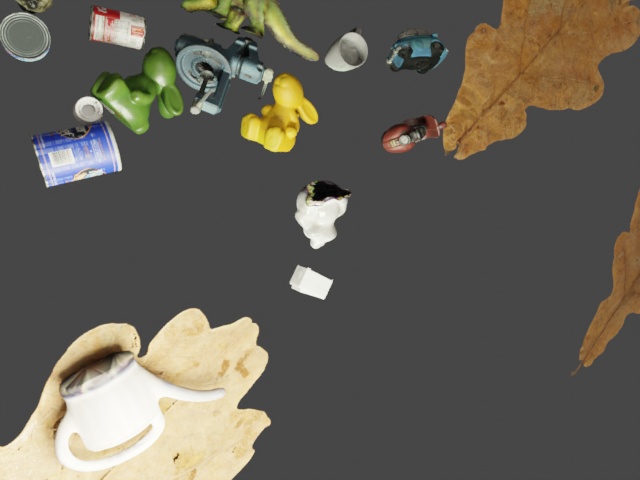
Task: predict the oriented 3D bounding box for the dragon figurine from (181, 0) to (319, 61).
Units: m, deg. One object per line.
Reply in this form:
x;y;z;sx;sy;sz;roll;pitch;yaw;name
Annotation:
-0.155;-0.573;1.129;0.408;0.123;0.242;15;93;-27;dragon figurine

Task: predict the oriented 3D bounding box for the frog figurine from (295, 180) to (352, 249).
0.004;-0.065;1.289;0.139;0.124;0.155;-29;144;-31;frog figurine

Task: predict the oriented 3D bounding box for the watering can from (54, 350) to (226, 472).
-0.390;0.334;1.089;0.351;0.104;0.222;-26;104;-23;watering can
